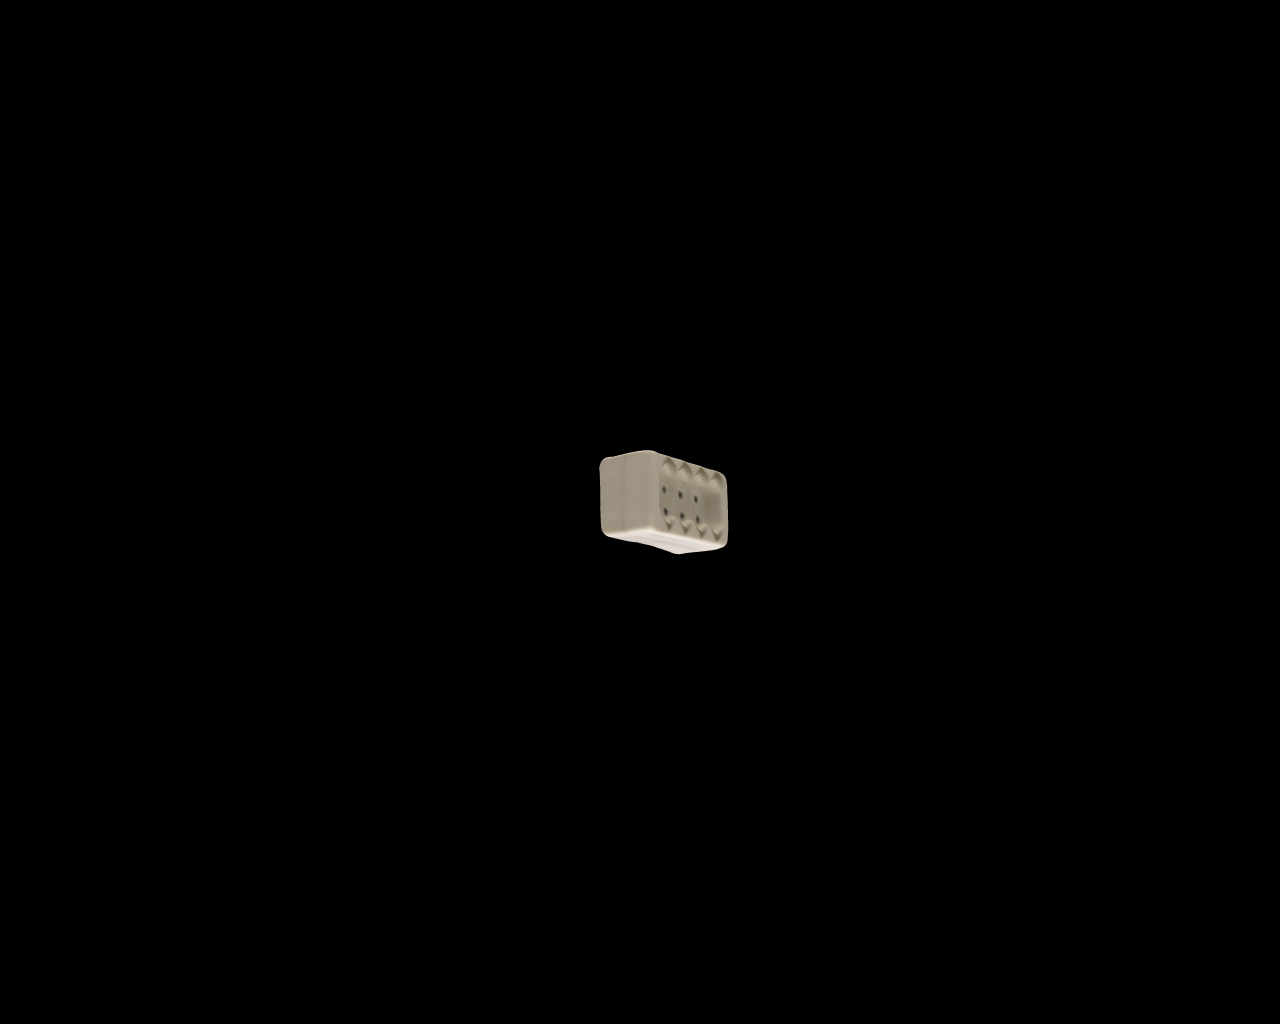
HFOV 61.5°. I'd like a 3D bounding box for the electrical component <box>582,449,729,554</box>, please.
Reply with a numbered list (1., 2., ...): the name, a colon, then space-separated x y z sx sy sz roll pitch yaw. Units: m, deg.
1. electrical component: 0.001 -0.003 0.650 0.075 0.047 0.083 -8 -14 35
